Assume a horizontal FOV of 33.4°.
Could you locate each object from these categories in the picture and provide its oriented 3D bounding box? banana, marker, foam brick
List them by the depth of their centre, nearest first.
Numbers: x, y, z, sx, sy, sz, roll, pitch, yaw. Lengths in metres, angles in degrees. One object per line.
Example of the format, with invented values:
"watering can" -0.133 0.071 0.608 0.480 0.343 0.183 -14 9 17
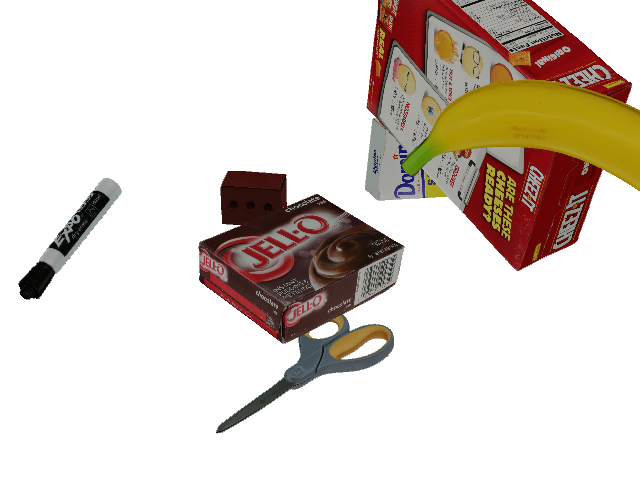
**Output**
"banana" 0.147 -0.046 0.584 0.198 0.070 0.037 16 19 12
"marker" -0.191 -0.001 0.816 0.020 0.020 0.121 0 44 35
"foam brick" -0.083 -0.052 1.330 0.078 0.053 0.051 3 28 6

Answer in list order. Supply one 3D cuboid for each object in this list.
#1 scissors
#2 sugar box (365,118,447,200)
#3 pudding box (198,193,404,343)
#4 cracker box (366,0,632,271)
"scissors" -0.026 0.109 0.945 0.201 0.016 0.096 -19 34 -29
"sugar box" 0.145 -0.100 1.273 0.176 0.093 0.048 -6 27 -21
"pudding box" -0.013 0.016 0.731 0.113 0.039 0.090 -23 43 -38
"cracker box" 0.125 -0.110 0.816 0.072 0.164 0.214 -24 54 -23
